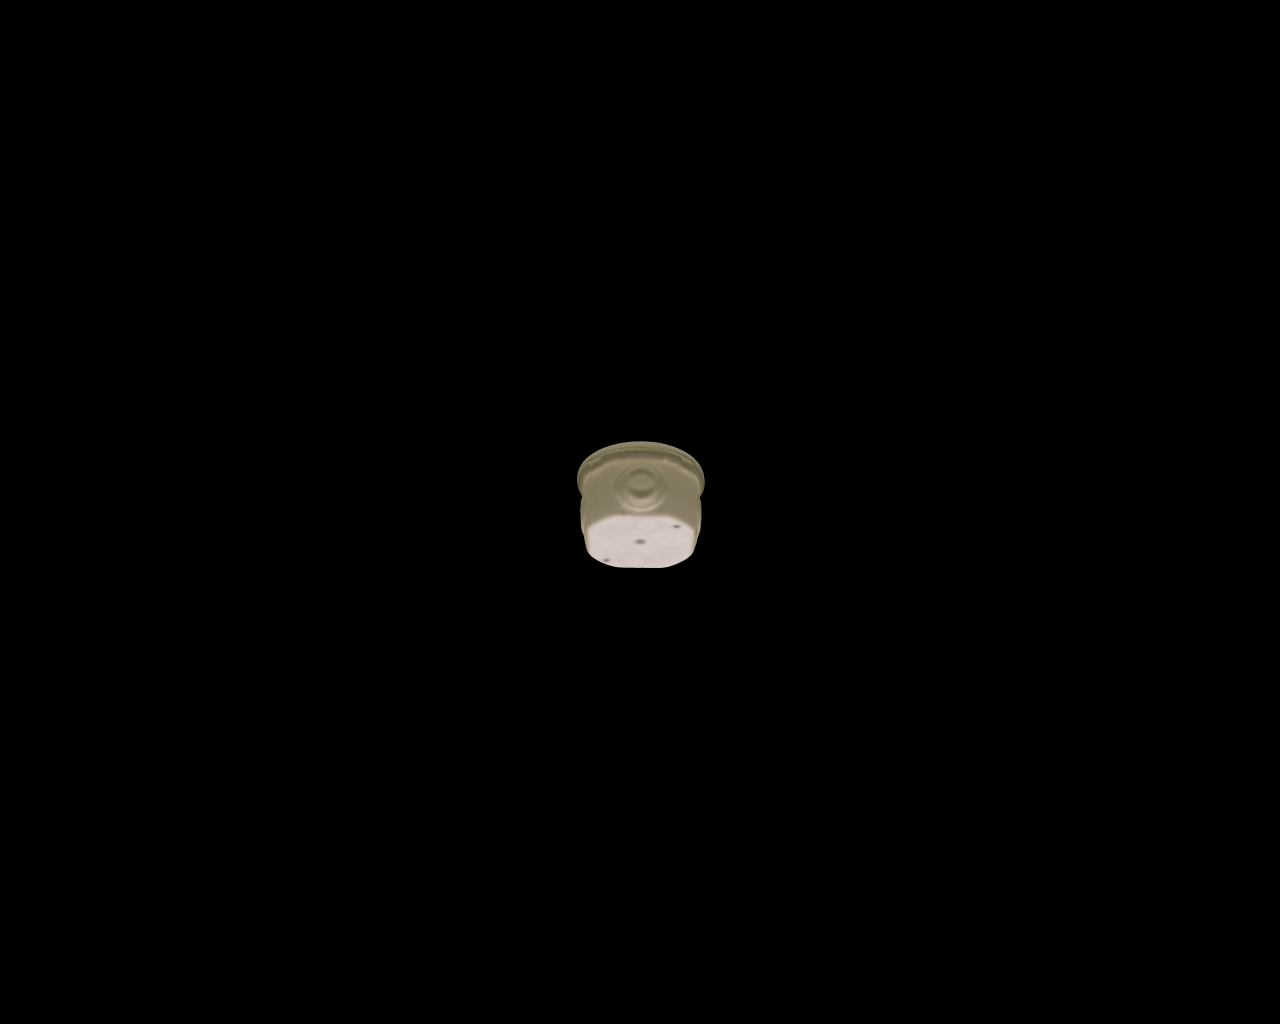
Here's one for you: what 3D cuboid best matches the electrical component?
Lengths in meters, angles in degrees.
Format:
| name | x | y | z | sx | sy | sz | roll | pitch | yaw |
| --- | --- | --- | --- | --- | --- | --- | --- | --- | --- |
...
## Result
| name | x | y | z | sx | sy | sz | roll | pitch | yaw |
| --- | --- | --- | --- | --- | --- | --- | --- | --- | --- |
| electrical component | 0.001 | -0.003 | 0.650 | 0.080 | 0.051 | 0.080 | 0 | -32 | 0 |
